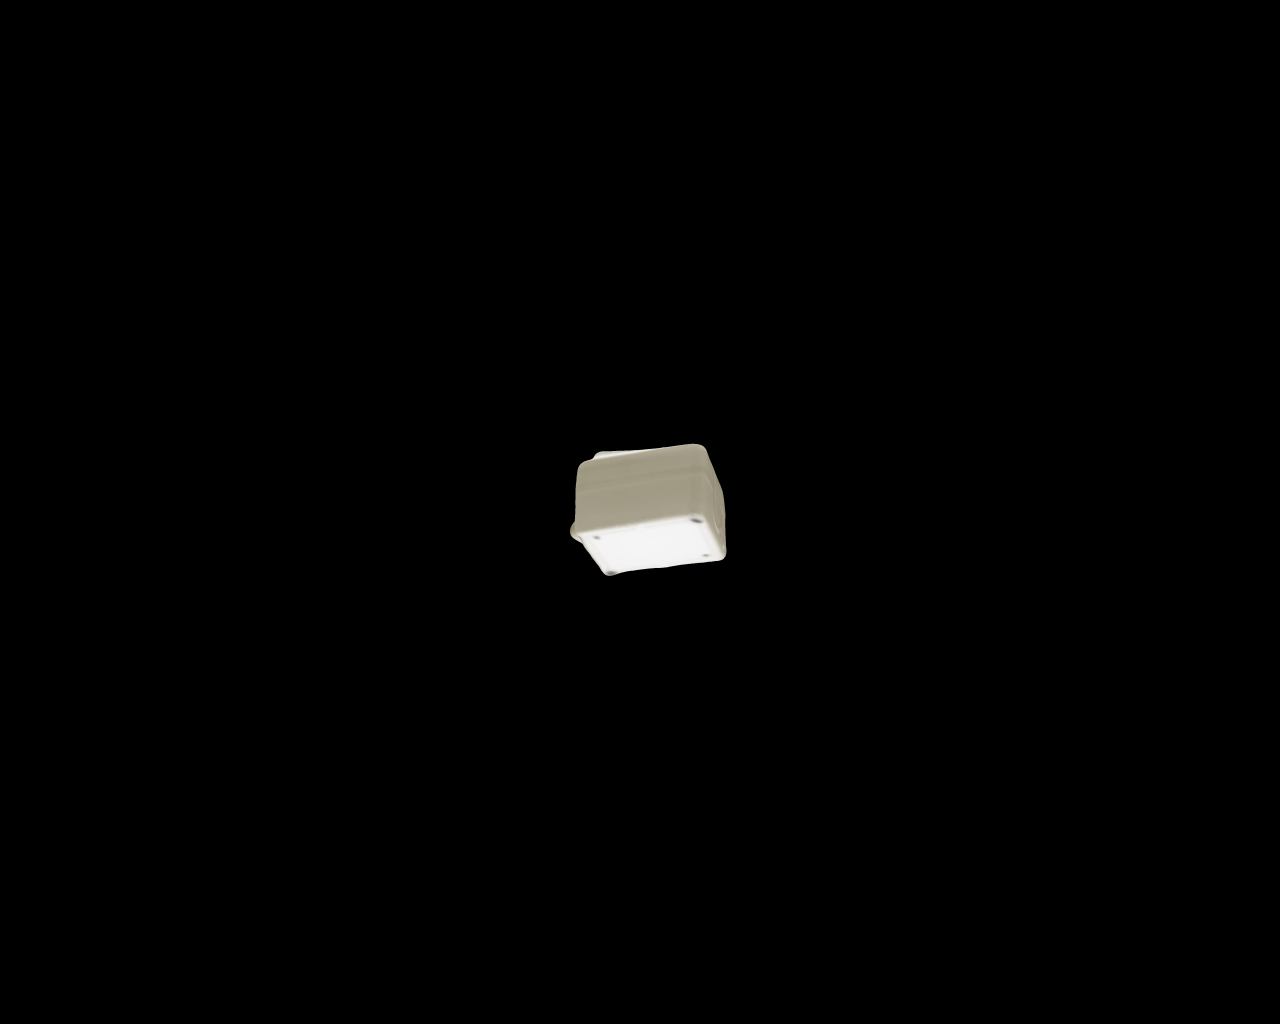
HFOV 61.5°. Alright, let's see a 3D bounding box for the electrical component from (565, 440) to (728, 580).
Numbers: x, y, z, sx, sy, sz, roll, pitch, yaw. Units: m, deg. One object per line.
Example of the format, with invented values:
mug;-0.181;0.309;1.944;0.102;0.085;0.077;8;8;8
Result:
electrical component;0.001;-0.003;0.650;0.096;0.061;0.061;-8;-32;14
